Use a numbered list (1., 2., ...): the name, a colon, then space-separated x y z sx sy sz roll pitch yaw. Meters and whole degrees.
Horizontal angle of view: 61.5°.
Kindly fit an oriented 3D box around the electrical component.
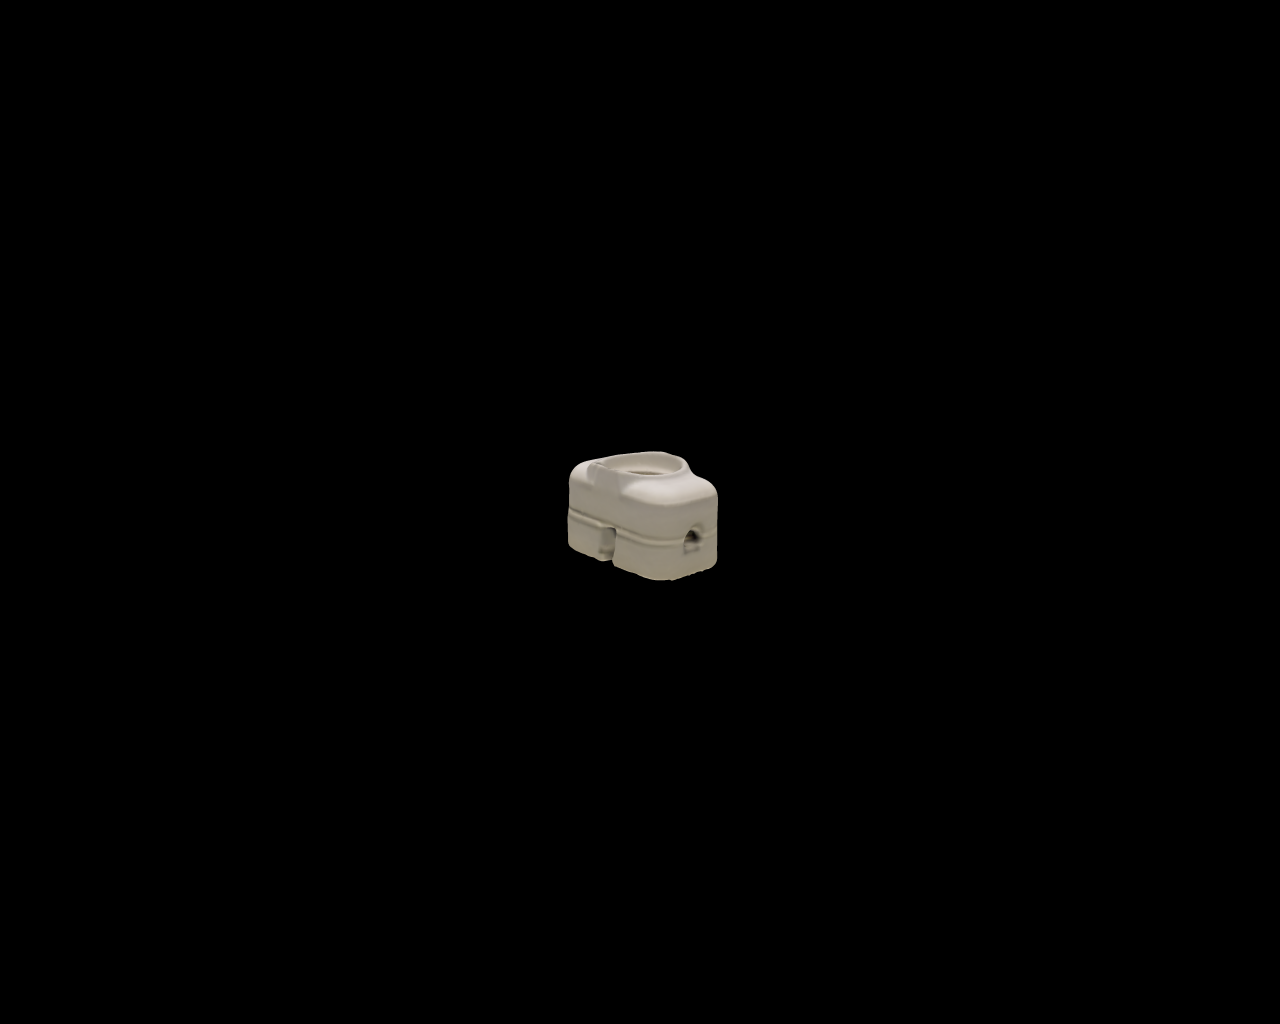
1. electrical component: 0.001 -0.003 0.650 0.054 0.059 0.095 -14 22 -38
